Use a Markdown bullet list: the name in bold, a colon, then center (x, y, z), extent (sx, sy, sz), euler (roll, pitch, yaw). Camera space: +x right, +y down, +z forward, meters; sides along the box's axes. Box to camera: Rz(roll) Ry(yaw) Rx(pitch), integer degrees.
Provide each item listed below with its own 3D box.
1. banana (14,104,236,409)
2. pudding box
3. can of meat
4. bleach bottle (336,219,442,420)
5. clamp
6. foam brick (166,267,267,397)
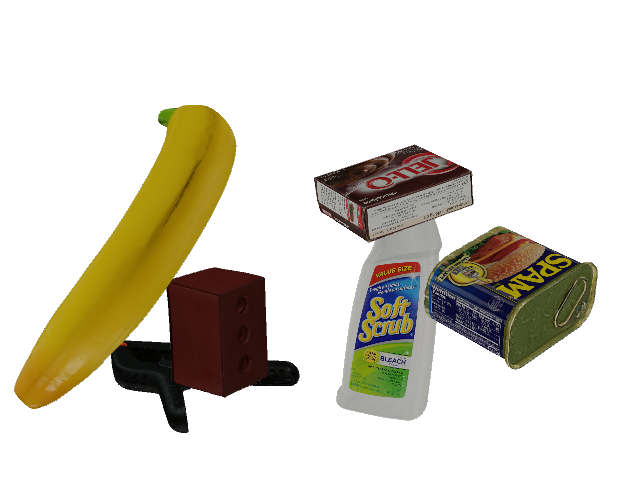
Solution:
- **banana**: center (-0.082, -0.005, 0.514), extent (0.037, 0.197, 0.070), euler (38, -43, -19)
- **pudding box**: center (0.065, -0.044, 0.943), extent (0.113, 0.039, 0.090), euler (-22, 28, -21)
- **can of meat**: center (0.139, 0.038, 0.789), extent (0.101, 0.057, 0.084), euler (-27, 39, -34)
- **bleach bottle**: center (0.076, 0.063, 1.156), extent (0.103, 0.251, 0.068), euler (8, 15, 20)
- **clamp**: center (-0.150, 0.139, 1.085), extent (0.210, 0.036, 0.164), euler (9, 17, 33)
- **foam brick**: center (-0.073, 0.064, 0.767), extent (0.051, 0.078, 0.052), euler (9, 17, 36)
